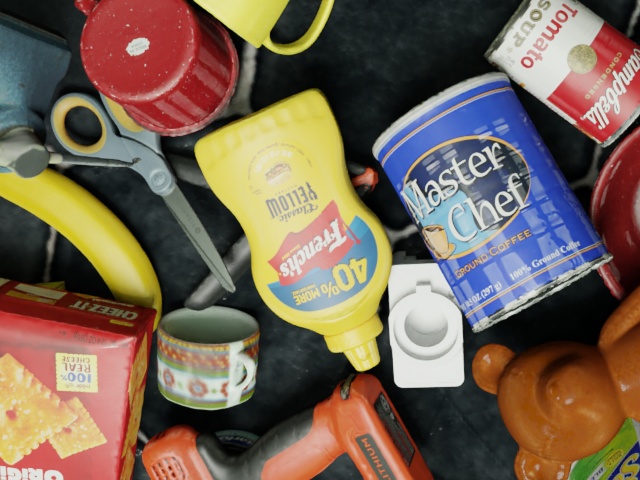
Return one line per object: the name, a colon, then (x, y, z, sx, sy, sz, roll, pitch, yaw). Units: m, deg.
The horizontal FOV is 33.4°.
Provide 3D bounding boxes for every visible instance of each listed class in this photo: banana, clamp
banana: (-0.178, 0.002, 0.801, 0.070, 0.037, 0.198, -37, 94, 12)
clamp: (-0.040, -0.014, 0.777, 0.171, 0.039, 0.120, -6, 101, 13)

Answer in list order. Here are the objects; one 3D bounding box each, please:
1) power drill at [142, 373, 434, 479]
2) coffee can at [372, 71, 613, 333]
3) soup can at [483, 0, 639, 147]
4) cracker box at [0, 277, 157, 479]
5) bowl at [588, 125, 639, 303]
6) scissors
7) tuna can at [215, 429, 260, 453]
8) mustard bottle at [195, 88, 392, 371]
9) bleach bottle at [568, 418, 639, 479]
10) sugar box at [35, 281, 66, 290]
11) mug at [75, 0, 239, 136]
power drill: (-0.015, 0.192, 0.767, 0.188, 0.057, 0.184, -28, 96, 15)
coffee can: (0.112, -0.024, 0.702, 0.103, 0.102, 0.140, -31, 79, 13)
soup can: (0.169, -0.119, 0.711, 0.102, 0.068, 0.068, 36, 104, 0)
cracker box: (-0.217, 0.141, 0.771, 0.164, 0.072, 0.214, 11, 105, 3)
bowl: (0.262, -0.018, 0.725, 0.162, 0.055, 0.162, 2, 102, 8)
scissors: (-0.133, -0.042, 0.768, 0.096, 0.016, 0.202, -21, 81, 13)
tuna can: (-0.068, 0.191, 0.826, 0.086, 0.033, 0.086, 2, 102, 8)
mustard bottle: (-0.005, 0.001, 0.727, 0.096, 0.058, 0.191, -24, 98, 4)
bleach bottle: (0.211, 0.185, 0.674, 0.068, 0.250, 0.103, 39, 104, -2)
sugar box: (-0.232, 0.125, 0.830, 0.093, 0.048, 0.176, -6, 100, 9)
mug: (-0.118, -0.131, 0.721, 0.117, 0.081, 0.093, 41, 93, 11)
